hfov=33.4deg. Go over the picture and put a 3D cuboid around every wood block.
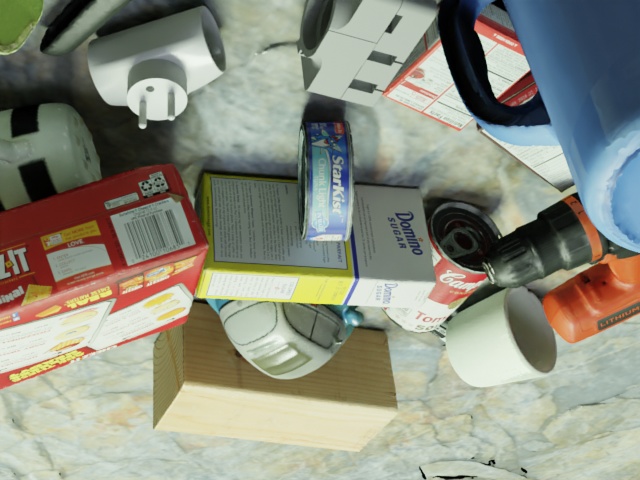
[{"bbox_3d":[-0.043,0.128,0.989,0.205,0.091,0.090,11,140,-22],"label":"wood block"}]

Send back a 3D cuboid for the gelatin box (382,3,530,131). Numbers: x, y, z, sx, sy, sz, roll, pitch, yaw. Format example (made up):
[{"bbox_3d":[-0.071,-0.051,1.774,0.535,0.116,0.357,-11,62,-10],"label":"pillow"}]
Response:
[{"bbox_3d":[0.093,-0.119,0.712,0.073,0.030,0.089,18,139,-32],"label":"gelatin box"}]

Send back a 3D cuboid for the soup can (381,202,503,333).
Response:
[{"bbox_3d":[0.097,0.024,0.881,0.068,0.068,0.102,11,142,-22],"label":"soup can"}]

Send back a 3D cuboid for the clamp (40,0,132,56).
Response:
[{"bbox_3d":[-0.093,-0.171,0.604,0.210,0.036,0.164,-3,146,2],"label":"clamp"}]

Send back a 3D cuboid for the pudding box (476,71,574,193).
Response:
[{"bbox_3d":[0.176,-0.088,0.760,0.090,0.039,0.113,-30,137,32],"label":"pudding box"}]

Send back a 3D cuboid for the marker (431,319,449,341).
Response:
[{"bbox_3d":[0.089,0.066,0.982,0.020,0.020,0.121,-28,139,28],"label":"marker"}]

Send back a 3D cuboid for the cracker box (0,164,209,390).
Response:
[{"bbox_3d":[-0.173,0.032,0.747,0.164,0.072,0.214,-19,168,-16],"label":"cracker box"}]

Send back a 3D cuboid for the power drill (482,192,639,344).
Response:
[{"bbox_3d":[0.219,0.017,0.856,0.184,0.057,0.187,-24,152,-1],"label":"power drill"}]

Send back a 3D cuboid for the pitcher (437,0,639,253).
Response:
[{"bbox_3d":[0.154,-0.108,0.550,0.145,0.243,0.149,3,138,-8],"label":"pitcher"}]

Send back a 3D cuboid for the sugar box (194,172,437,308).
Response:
[{"bbox_3d":[-0.005,0.001,0.812,0.176,0.093,0.048,6,144,-15],"label":"sugar box"}]

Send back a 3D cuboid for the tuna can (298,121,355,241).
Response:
[{"bbox_3d":[0.003,-0.042,0.759,0.033,0.086,0.086,0,145,-5],"label":"tuna can"}]

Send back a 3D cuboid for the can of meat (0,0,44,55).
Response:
[{"bbox_3d":[-0.206,-0.150,0.570,0.084,0.057,0.102,16,153,26],"label":"can of meat"}]
